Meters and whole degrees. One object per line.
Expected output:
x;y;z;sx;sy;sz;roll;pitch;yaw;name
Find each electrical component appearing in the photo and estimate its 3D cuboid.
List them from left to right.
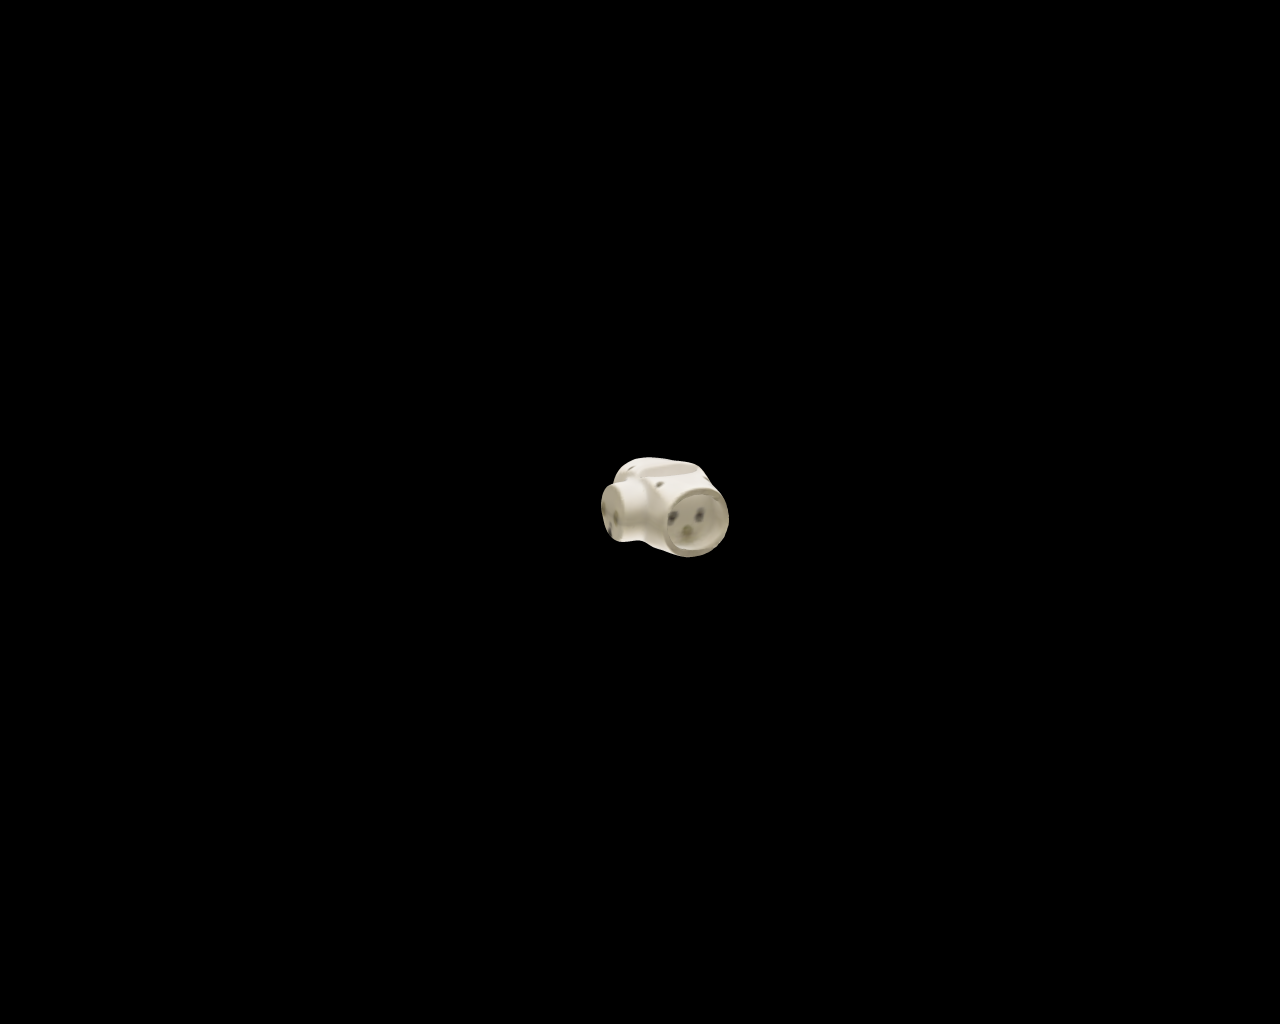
0.001;-0.003;0.650;0.079;0.043;0.077;-8;20;-22;electrical component
